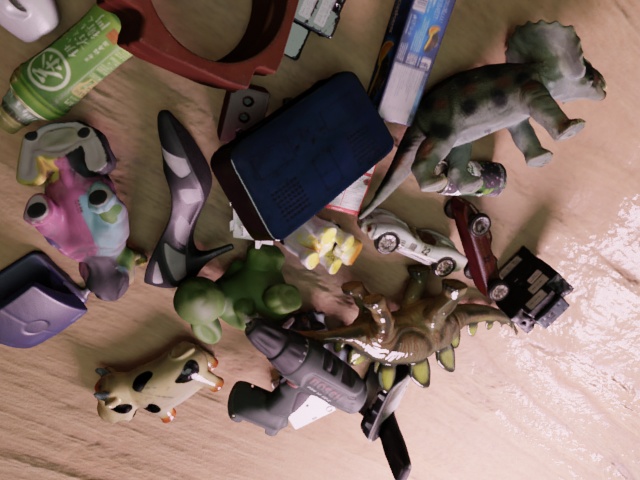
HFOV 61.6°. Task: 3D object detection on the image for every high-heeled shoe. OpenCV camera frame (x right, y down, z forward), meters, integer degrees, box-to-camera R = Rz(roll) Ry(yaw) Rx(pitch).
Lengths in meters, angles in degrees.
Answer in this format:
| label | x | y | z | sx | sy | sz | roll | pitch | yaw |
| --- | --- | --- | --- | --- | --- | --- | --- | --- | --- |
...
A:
| label | x | y | z | sx | sy | sz | roll | pitch | yaw |
| --- | --- | --- | --- | --- | --- | --- | --- | --- | --- |
| high-heeled shoe | -0.216 | -0.046 | 0.740 | 0.145 | 0.086 | 0.248 | -17 | 117 | 3 |

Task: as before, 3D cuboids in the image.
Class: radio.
| label | x | y | z | sx | sy | sz | roll | pitch | yaw |
| --- | --- | --- | --- | --- | --- | --- | --- | --- | --- |
| radio | -0.020 | -0.112 | 0.698 | 0.229 | 0.073 | 0.131 | -41 | 112 | -25 |

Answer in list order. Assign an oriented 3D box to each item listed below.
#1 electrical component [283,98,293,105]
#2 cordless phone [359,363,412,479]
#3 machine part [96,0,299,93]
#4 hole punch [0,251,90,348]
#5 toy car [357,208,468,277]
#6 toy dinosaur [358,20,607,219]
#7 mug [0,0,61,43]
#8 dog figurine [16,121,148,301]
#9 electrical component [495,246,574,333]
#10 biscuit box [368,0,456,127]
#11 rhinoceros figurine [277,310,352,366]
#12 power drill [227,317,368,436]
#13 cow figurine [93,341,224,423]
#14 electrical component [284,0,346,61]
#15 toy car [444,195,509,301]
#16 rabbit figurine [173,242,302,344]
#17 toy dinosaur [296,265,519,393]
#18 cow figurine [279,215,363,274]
| label | x | y | z | sx | sy | sz | roll | pitch | yaw |
| --- | --- | --- | --- | --- | --- | --- | --- | --- | --- |
| electrical component | -0.030 | -0.151 | 0.753 | 0.063 | 0.021 | 0.094 | -1 | 89 | -31 |
| cordless phone | 0.132 | 0.319 | 0.953 | 0.089 | 0.184 | 0.146 | 14 | 111 | -17 |
| machine part | -0.127 | -0.283 | 0.596 | 0.201 | 0.087 | 0.201 | 14 | 93 | -39 |
| hole punch | -0.403 | 0.096 | 0.751 | 0.142 | 0.092 | 0.115 | -35 | 123 | -1 |
| toy car | 0.147 | 0.001 | 0.862 | 0.201 | 0.074 | 0.056 | 22 | 111 | -24 |
| toy dinosaur | 0.220 | -0.179 | 0.765 | 0.405 | 0.192 | 0.131 | -18 | 159 | 9 |
| mug | -0.334 | -0.270 | 0.581 | 0.081 | 0.110 | 0.107 | -34 | 132 | -1 |
| dog figurine | -0.302 | -0.026 | 0.715 | 0.108 | 0.191 | 0.219 | -16 | 153 | -11 |
| electrical component | 0.364 | 0.091 | 0.932 | 0.058 | 0.134 | 0.115 | 34 | 105 | -27 |
| biscuit box | 0.122 | -0.263 | 0.730 | 0.059 | 0.063 | 0.202 | 10 | 112 | -19 |
| rhinoceros figurine | -0.017 | 0.172 | 0.901 | 0.190 | 0.073 | 0.112 | 30 | 106 | -26 |
| power drill | -0.059 | 0.214 | 0.826 | 0.232 | 0.086 | 0.207 | 31 | 124 | -21 |
| cow figurine | -0.269 | 0.229 | 0.855 | 0.195 | 0.086 | 0.127 | -31 | 126 | 4 |
| electrical component | -0.015 | -0.290 | 0.688 | 0.075 | 0.048 | 0.119 | 25 | 105 | -24 |
| toy car | 0.264 | 0.012 | 0.891 | 0.053 | 0.089 | 0.201 | -25 | 118 | -2 |
| rabbit figurine | -0.143 | 0.081 | 0.791 | 0.170 | 0.121 | 0.159 | -1 | 153 | -41 |
| toy dinosaur | 0.173 | 0.147 | 0.917 | 0.471 | 0.105 | 0.198 | -6 | 114 | -23 |
| cow figurine | -0.002 | -0.001 | 0.807 | 0.068 | 0.098 | 0.167 | -59 | 154 | 6 |
